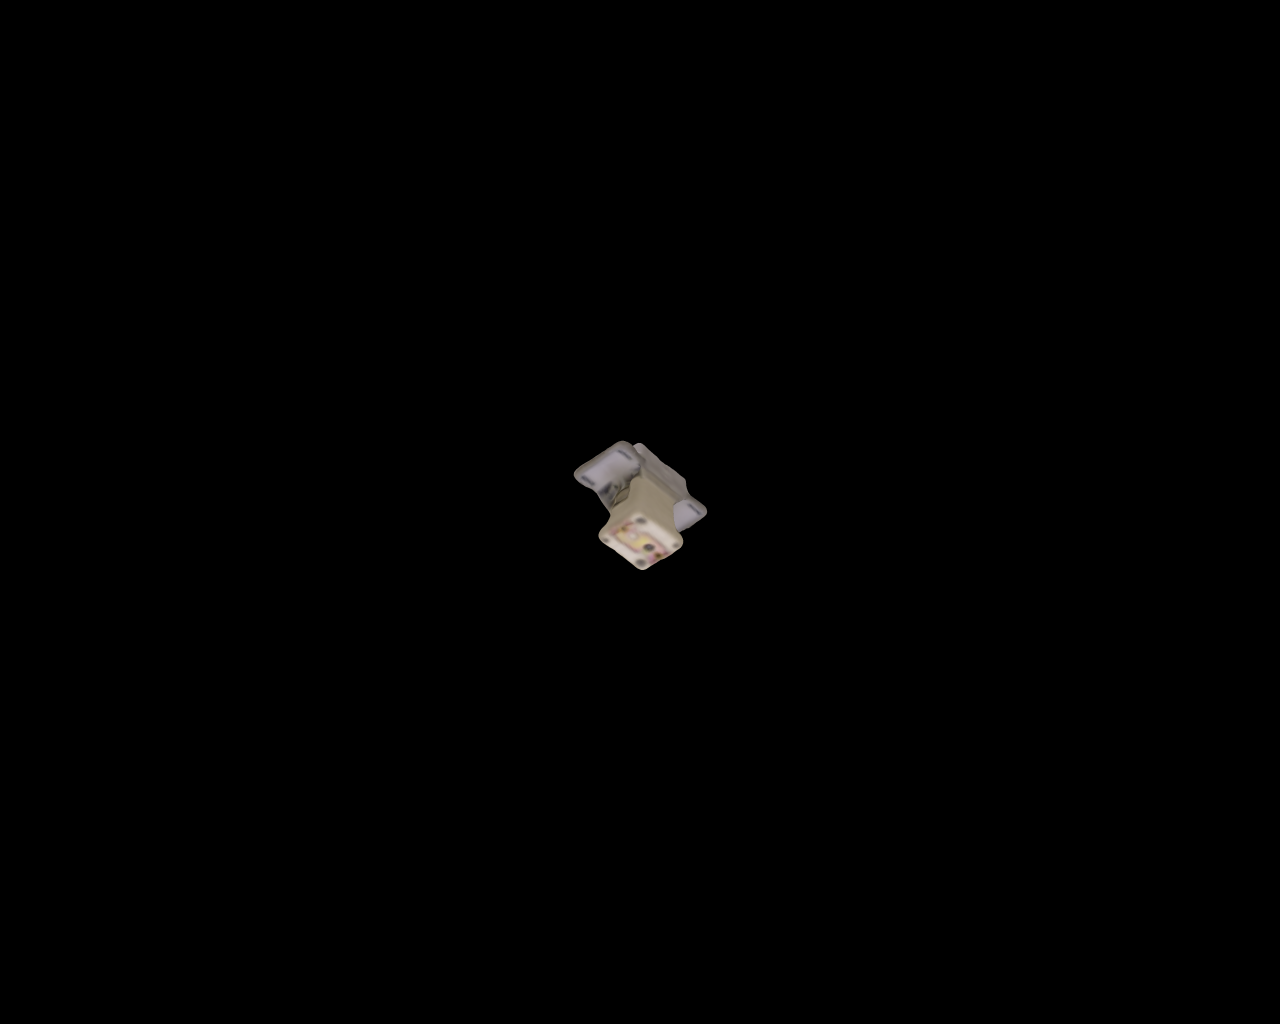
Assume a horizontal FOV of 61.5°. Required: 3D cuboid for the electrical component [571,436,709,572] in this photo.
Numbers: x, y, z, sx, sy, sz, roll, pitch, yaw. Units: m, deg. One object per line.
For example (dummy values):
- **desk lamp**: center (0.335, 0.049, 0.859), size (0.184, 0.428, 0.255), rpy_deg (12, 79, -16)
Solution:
- **electrical component**: center (0.001, -0.003, 0.650), size (0.042, 0.064, 0.081), rpy_deg (-33, -54, 29)
